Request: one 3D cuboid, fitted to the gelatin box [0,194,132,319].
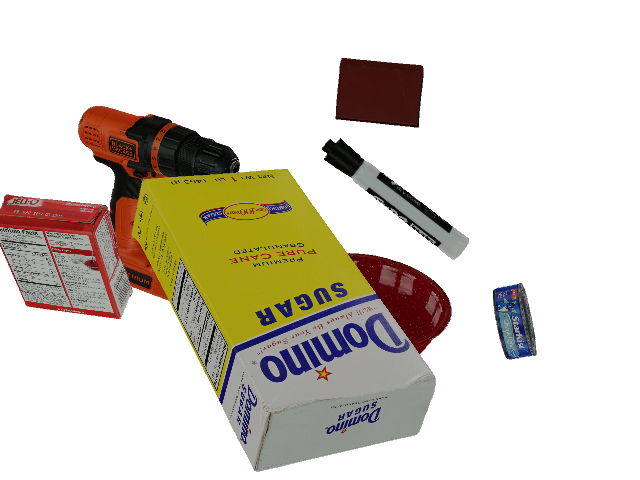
[{"bbox_3d":[-0.174,0.011,0.725,0.073,0.030,0.089,6,-44,13],"label":"gelatin box"}]

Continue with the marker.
[{"bbox_3d":[0.051,-0.030,0.743,0.121,0.020,0.020,38,-4,-4],"label":"marker"}]

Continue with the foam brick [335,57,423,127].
[{"bbox_3d":[0.054,-0.135,0.975,0.078,0.051,0.053,6,16,3],"label":"foam brick"}]

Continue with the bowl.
[{"bbox_3d":[0.034,0.073,0.954,0.162,0.055,0.162,4,29,-2],"label":"bowl"}]

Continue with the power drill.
[{"bbox_3d":[-0.163,-0.035,1.088,0.185,0.188,0.057,20,32,26],"label":"power drill"}]

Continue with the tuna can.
[{"bbox_3d":[0.225,0.094,1.236,0.034,0.086,0.086,-12,-3,15],"label":"tuna can"}]

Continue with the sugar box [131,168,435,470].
[{"bbox_3d":[-0.024,0.031,0.548,0.093,0.048,0.176,-8,40,-29],"label":"sugar box"}]
